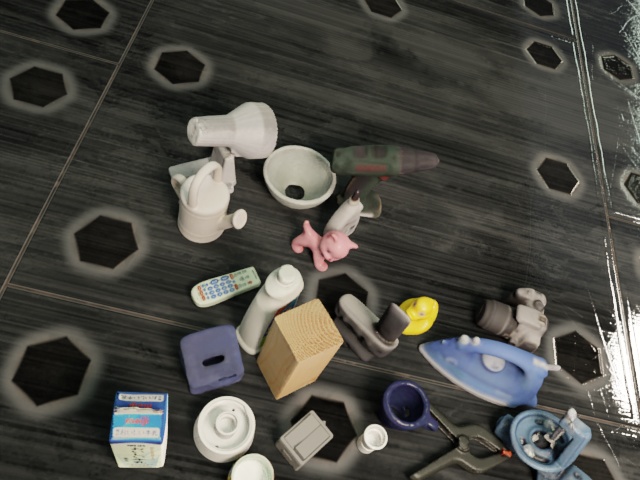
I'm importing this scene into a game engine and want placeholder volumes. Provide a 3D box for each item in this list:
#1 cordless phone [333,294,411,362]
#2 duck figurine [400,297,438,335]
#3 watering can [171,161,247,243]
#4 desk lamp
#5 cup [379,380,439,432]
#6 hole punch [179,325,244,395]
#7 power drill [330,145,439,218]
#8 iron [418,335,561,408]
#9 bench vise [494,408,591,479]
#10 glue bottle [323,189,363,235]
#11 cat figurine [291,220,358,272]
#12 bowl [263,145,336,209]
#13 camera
[{"bbox_3d":[0.105,0.146,1.117,0.147,0.185,0.094,41,57,11],"label":"cordless phone"},{"bbox_3d":[0.212,0.148,1.207,0.105,0.086,0.077,-23,68,-27],"label":"duck figurine"},{"bbox_3d":[-0.225,-0.082,1.155,0.173,0.194,0.101,17,56,-5],"label":"watering can"},{"bbox_3d":[-0.206,-0.191,1.216,0.204,0.213,0.117,-19,66,-25],"label":"desk lamp"},{"bbox_3d":[0.159,0.327,1.076,0.117,0.095,0.092,34,56,6],"label":"cup"},{"bbox_3d":[-0.195,0.217,1.042,0.109,0.091,0.101,-13,64,-23],"label":"hole punch"},{"bbox_3d":[0.125,-0.138,1.284,0.230,0.208,0.075,5,58,-13],"label":"power drill"},{"bbox_3d":[0.341,0.240,1.154,0.258,0.141,0.119,21,56,-3],"label":"iron"},{"bbox_3d":[0.449,0.384,1.050,0.207,0.219,0.122,32,56,5],"label":"bench vise"},{"bbox_3d":[0.060,-0.057,1.236,0.078,0.173,0.037,-28,70,-29],"label":"glue bottle"},{"bbox_3d":[0.011,0.004,1.217,0.127,0.117,0.067,36,56,8],"label":"cat figurine"},{"bbox_3d":[-0.052,-0.131,1.308,0.167,0.074,0.167,8,58,-12],"label":"bowl"},{"bbox_3d":[0.418,0.162,1.250,0.137,0.100,0.143,21,56,-2],"label":"camera"}]
